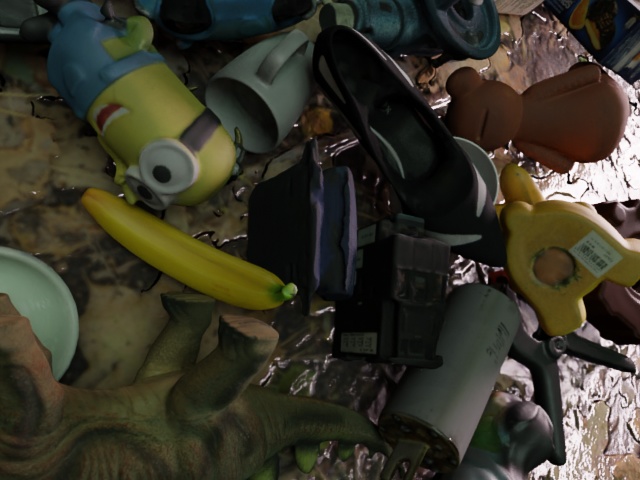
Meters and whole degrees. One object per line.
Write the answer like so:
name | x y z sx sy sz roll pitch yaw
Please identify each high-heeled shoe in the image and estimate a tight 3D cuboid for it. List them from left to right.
high-heeled shoe | 0.087 -0.079 0.464 0.086 0.145 0.249 -43 80 0

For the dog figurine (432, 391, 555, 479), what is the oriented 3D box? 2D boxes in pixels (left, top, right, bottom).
dog figurine | 0.132 0.239 0.495 0.108 0.191 0.219 37 34 -10

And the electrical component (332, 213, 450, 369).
electrical component | 0.062 0.046 0.486 0.058 0.115 0.134 11 78 -23

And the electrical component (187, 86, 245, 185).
electrical component | -0.116 -0.084 0.471 0.102 0.045 0.078 47 65 -9

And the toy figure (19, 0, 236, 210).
toy figure | -0.137 -0.105 0.404 0.089 0.082 0.180 -39 94 -28

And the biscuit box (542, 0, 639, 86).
biscuit box | 0.326 -0.266 0.632 0.059 0.062 0.203 19 40 -23

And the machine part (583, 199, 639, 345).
machine part | 0.376 0.038 0.653 0.179 0.056 0.179 4 81 -22

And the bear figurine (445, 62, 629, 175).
bear figurine | 0.229 -0.139 0.606 0.196 0.132 0.120 4 115 6

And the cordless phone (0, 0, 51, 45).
cordless phone | -0.264 -0.129 0.399 0.184 0.089 0.146 -11 85 -29

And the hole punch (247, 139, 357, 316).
hole punch | -0.001 -0.001 0.472 0.092 0.116 0.142 10 77 -29

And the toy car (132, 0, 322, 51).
toy car | -0.085 -0.226 0.477 0.162 0.103 0.109 -6 88 -14

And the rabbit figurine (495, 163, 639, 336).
rabbit figurine | 0.237 0.003 0.568 0.162 0.121 0.173 38 25 15

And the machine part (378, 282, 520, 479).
machine part | 0.124 0.120 0.497 0.079 0.079 0.243 49 52 -8

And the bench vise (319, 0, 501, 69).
bench vise | 0.117 -0.233 0.503 0.223 0.241 0.129 0 77 -39

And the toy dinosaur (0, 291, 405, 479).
toy dinosaur | -0.105 0.140 0.388 0.471 0.105 0.198 8 98 -30

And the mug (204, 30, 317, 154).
mug | -0.041 -0.149 0.487 0.081 0.109 0.107 34 57 0
